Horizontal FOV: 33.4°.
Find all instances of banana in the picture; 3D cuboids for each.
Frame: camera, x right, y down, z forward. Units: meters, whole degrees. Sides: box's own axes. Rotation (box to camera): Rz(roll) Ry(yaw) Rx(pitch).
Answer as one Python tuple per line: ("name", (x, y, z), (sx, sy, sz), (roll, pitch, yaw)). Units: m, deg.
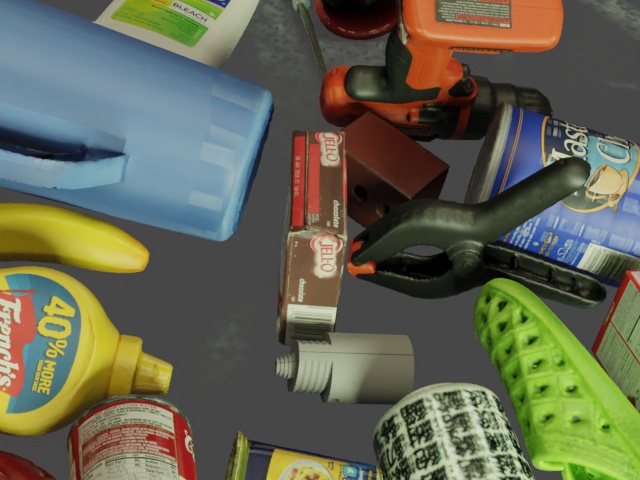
("banana", (-0.210, 0.010, 0.671), (0.197, 0.037, 0.069), (-15, 83, -21))

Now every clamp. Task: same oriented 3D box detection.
("clamp", (0.106, 0.011, 0.705), (0.172, 0.120, 0.039), (-11, 33, 24))

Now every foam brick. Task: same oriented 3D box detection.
("foam brick", (0.043, -0.044, 0.764), (0.078, 0.053, 0.051), (37, 51, 20))

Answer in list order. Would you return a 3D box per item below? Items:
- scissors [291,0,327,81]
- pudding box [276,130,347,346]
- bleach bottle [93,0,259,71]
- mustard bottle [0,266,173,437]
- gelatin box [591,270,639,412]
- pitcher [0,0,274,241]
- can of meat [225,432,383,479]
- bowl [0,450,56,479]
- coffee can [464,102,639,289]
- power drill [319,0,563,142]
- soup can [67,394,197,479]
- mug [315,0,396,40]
("scissors", (-0.026, -0.219, 0.889), (0.016, 0.096, 0.202), (-23, 47, 13))
("pudding box", (-0.004, 0.001, 0.671), (0.039, 0.113, 0.090), (5, 48, -3))
("bleach bottle", (-0.105, -0.196, 0.859), (0.102, 0.068, 0.250), (21, 45, -1))
("mustard bottle", (-0.179, 0.060, 0.606), (0.191, 0.058, 0.096), (13, 69, -9))
("gelatin box", (0.214, 0.073, 0.676), (0.030, 0.073, 0.089), (-4, 41, -18))
("pitcher", (-0.160, -0.078, 0.696), (0.243, 0.145, 0.149), (17, 70, -2))
("can of meat", (-0.013, 0.160, 0.566), (0.084, 0.057, 0.102), (12, 47, -5))
("bowl", (-0.190, 0.159, 0.527), (0.162, 0.055, 0.162), (7, 47, -8))
("coffee can", (0.178, -0.028, 0.746), (0.140, 0.103, 0.102), (17, 47, 2))
("power drill", (0.103, -0.122, 0.762), (0.184, 0.188, 0.057), (2, 72, -10))
("soup can", (-0.094, 0.137, 0.542), (0.068, 0.068, 0.102), (0, 33, -13))
("mug", (0.032, -0.239, 0.896), (0.093, 0.117, 0.081), (-7, 46, -12))
